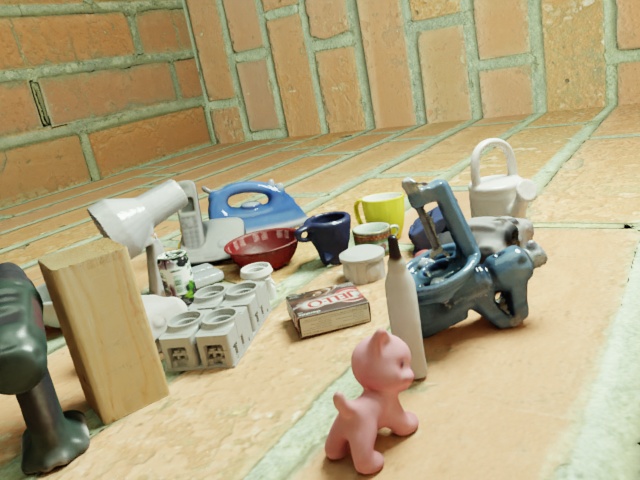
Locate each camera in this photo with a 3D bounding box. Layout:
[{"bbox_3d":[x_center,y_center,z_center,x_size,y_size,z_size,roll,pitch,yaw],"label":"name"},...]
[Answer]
[{"bbox_3d":[0.260,0.007,0.933,0.136,0.101,0.143,5,22,40],"label":"camera"}]

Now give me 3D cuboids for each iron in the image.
[{"bbox_3d":[-0.163,-0.086,1.413,0.258,0.141,0.118,-12,17,-5],"label":"iron"}]

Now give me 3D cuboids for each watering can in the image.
[{"bbox_3d":[0.327,-0.088,1.042,0.101,0.194,0.172,-23,21,-36],"label":"watering can"}]

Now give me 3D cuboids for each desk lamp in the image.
[{"bbox_3d":[-0.314,0.002,1.093,0.204,0.214,0.117,-20,19,-28],"label":"desk lamp"}]

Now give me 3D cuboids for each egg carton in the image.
[{"bbox_3d":[-0.276,0.138,0.881,0.107,0.069,0.151,1,21,34],"label":"egg carton"}]

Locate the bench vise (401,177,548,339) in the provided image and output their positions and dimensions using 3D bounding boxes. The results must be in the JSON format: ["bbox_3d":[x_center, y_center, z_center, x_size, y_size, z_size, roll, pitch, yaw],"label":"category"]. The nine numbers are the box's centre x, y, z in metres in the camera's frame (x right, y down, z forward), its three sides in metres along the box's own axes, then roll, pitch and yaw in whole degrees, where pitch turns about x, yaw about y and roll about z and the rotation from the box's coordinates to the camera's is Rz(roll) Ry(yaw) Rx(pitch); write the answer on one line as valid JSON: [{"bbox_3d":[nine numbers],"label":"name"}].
[{"bbox_3d":[0.184,0.012,0.759,0.208,0.220,0.121,-16,18,-17],"label":"bench vise"}]

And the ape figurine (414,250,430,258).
[{"bbox_3d":[0.160,0.057,0.846,0.078,0.092,0.076,-15,18,-13],"label":"ape figurine"}]

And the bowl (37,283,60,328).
[{"bbox_3d":[-0.449,0.115,1.047,0.167,0.075,0.167,-9,17,3],"label":"bowl"}]

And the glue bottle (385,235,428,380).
[{"bbox_3d":[0.098,0.075,0.684,0.037,0.173,0.078,-8,17,6],"label":"glue bottle"}]

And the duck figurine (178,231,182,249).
[{"bbox_3d":[-0.307,-0.016,1.367,0.077,0.086,0.104,-13,17,-10],"label":"duck figurine"}]

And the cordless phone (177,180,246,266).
[{"bbox_3d":[-0.242,-0.043,1.246,0.147,0.185,0.094,-8,17,7],"label":"cordless phone"}]

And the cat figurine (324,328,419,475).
[{"bbox_3d":[0.052,0.146,0.577,0.067,0.118,0.128,4,22,38],"label":"cat figurine"}]

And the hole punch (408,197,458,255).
[{"bbox_3d":[0.218,-0.027,1.086,0.101,0.091,0.109,-5,18,16],"label":"hole punch"}]

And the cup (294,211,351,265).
[{"bbox_3d":[0.010,0.004,1.102,0.118,0.095,0.091,-19,19,-26],"label":"cup"}]

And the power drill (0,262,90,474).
[{"bbox_3d":[-0.333,0.144,0.654,0.076,0.208,0.228,-18,19,-24],"label":"power drill"}]
